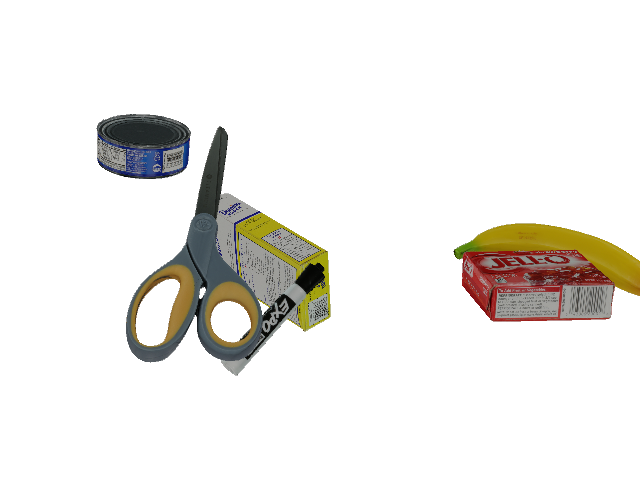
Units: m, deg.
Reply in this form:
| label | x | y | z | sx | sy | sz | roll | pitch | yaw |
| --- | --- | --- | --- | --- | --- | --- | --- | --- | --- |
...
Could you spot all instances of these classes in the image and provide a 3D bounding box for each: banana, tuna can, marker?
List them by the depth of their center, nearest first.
| label | x | y | z | sx | sy | sz | roll | pitch | yaw |
| --- | --- | --- | --- | --- | --- | --- | --- | --- | --- |
| marker | -0.038 | 0.065 | 0.913 | 0.020 | 0.121 | 0.020 | 38 | -17 | 14 |
| tuna can | -0.164 | -0.087 | 0.988 | 0.086 | 0.034 | 0.086 | 6 | 25 | -3 |
| banana | 0.234 | 0.016 | 1.042 | 0.198 | 0.037 | 0.069 | 10 | 47 | 25 |

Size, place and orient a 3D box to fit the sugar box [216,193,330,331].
| label | x | y | z | sx | sy | sz | roll | pitch | yaw |
| --- | --- | --- | --- | --- | --- | --- | --- | --- | --- |
| sugar box | -0.062 | 0.021 | 1.198 | 0.048 | 0.093 | 0.176 | -26 | 41 | -31 |

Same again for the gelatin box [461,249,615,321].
| label | x | y | z | sx | sy | sz | roll | pitch | yaw |
| --- | --- | --- | --- | --- | --- | --- | --- | --- | --- |
| gelatin box | 0.151 | 0.030 | 0.754 | 0.089 | 0.030 | 0.073 | 0 | 18 | -8 |

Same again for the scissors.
| label | x | y | z | sx | sy | sz | roll | pitch | yaw |
| --- | --- | --- | --- | --- | --- | --- | --- | --- | --- |
| scissors | -0.065 | 0.004 | 0.729 | 0.096 | 0.201 | 0.016 | 20 | -36 | 7 |
